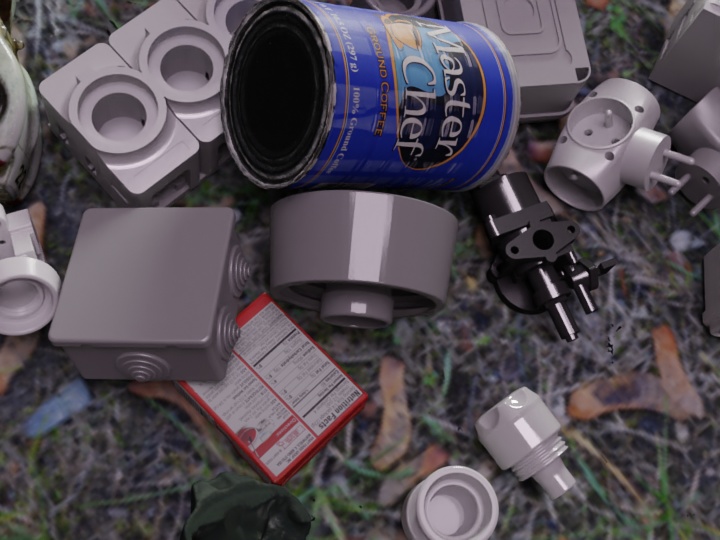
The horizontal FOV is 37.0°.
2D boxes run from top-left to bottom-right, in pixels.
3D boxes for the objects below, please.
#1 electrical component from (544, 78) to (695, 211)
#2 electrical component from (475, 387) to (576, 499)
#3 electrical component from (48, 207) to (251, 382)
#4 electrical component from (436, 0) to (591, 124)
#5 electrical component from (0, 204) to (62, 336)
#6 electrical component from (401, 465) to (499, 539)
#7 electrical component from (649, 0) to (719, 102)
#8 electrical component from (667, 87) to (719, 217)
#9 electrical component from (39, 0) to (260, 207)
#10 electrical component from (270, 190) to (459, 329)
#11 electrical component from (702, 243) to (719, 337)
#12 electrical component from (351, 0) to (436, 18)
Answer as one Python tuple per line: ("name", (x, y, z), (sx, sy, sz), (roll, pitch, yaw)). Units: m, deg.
("electrical component", (0.169, -0.074, 0.678), (0.079, 0.044, 0.077), (24, 67, 28))
("electrical component", (0.098, 0.101, 0.617), (0.043, 0.043, 0.062), (-34, 80, -17))
("electrical component", (-0.113, 0.014, 0.596), (0.100, 0.048, 0.099), (0, 55, 9))
("electrical component", (0.096, -0.154, 0.697), (0.078, 0.057, 0.113), (-5, 72, -10))
("electrical component", (-0.193, 0.004, 0.597), (0.048, 0.066, 0.055), (-18, 42, -13))
("electrical component", (0.048, 0.134, 0.592), (0.045, 0.055, 0.045), (2, 71, -7))
("electrical component", (0.281, -0.137, 0.699), (0.150, 0.089, 0.061), (26, 70, 1))
("electrical component", (0.230, -0.066, 0.692), (0.079, 0.044, 0.077), (-41, 81, -18))
("electrical component", (-0.104, -0.111, 0.651), (0.150, 0.061, 0.089), (-40, 81, -18))
("electrical component", (0.000, 0.000, 0.607), (0.108, 0.108, 0.060), (6, 77, -6))
("electrical component", (0.277, 0.004, 0.641), (0.109, 0.108, 0.056), (8, 68, -5))
("electrical component", (0.022, -0.172, 0.697), (0.055, 0.047, 0.055), (2, 71, -7))
